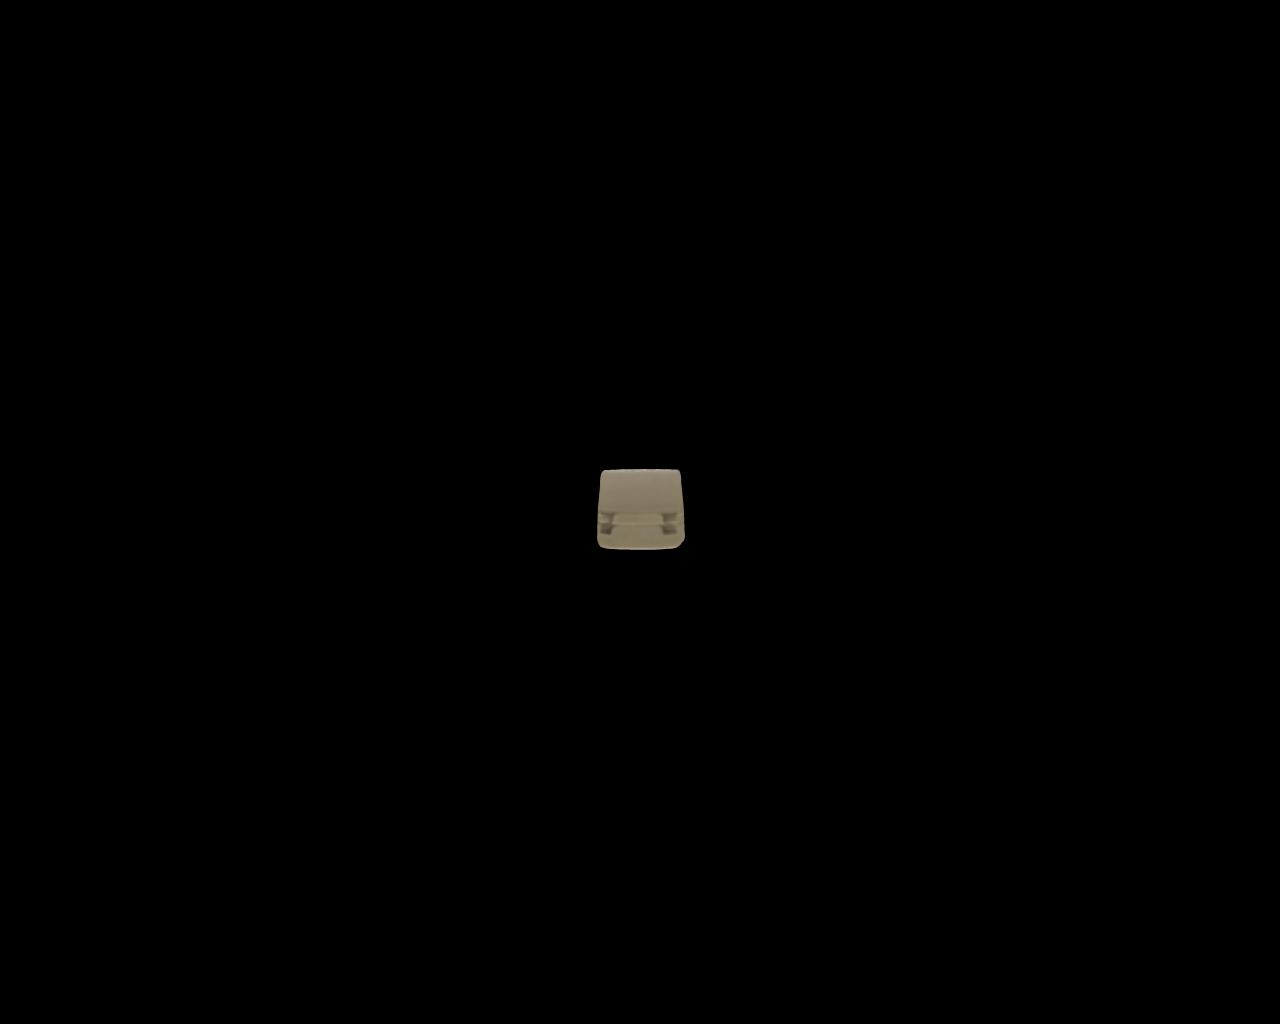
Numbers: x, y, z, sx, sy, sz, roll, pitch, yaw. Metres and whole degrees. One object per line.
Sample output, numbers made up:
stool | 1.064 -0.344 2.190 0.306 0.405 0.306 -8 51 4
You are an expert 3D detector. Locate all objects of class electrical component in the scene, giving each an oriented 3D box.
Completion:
electrical component | 0.001 -0.003 0.650 0.055 0.047 0.055 0 4 0
